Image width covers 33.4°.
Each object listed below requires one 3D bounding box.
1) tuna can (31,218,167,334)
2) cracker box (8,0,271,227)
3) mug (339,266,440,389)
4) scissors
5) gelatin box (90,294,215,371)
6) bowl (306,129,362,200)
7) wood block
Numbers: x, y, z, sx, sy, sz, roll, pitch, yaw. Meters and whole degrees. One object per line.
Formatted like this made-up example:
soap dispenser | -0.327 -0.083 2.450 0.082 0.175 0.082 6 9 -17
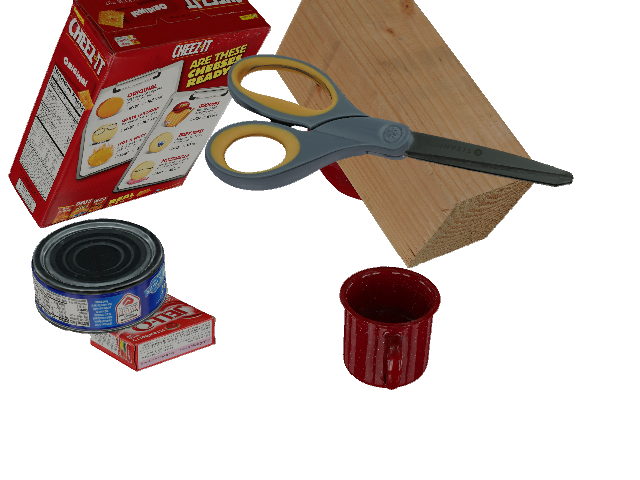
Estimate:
tuna can | -0.143 0.021 0.693 0.086 0.034 0.086 2 34 -1
cracker box | -0.160 -0.118 0.914 0.163 0.072 0.214 -21 -24 -43
mug | 0.064 0.090 0.991 0.093 0.081 0.117 -1 33 -4
scissors | 0.022 -0.043 0.572 0.202 0.096 0.016 29 -22 24
gelatin box | -0.150 0.080 0.953 0.089 0.030 0.073 -18 27 -40
bowl | 0.060 -0.087 1.203 0.162 0.055 0.162 6 27 -3
wood block | 0.061 -0.095 0.820 0.090 0.206 0.091 -19 -23 -34
